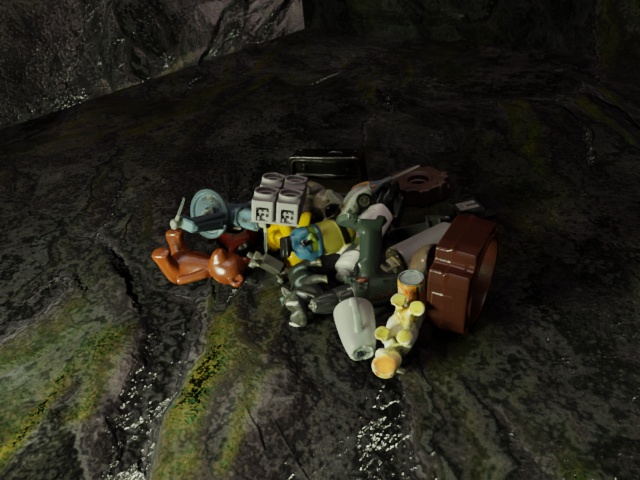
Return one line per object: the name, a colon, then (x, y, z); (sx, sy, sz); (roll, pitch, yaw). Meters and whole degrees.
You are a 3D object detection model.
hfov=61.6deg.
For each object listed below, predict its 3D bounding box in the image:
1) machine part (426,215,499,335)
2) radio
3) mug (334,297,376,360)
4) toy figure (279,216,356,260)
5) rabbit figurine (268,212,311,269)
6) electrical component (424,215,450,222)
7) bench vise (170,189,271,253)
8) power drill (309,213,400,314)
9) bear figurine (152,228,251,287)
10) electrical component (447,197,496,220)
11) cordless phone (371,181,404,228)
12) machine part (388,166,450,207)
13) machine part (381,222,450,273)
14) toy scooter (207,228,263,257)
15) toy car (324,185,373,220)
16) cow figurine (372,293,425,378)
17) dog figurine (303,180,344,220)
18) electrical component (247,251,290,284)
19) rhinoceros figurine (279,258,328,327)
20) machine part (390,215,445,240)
machine part: (0.284, 0.069, 1.059); (0.087, 0.200, 0.201); (14, 37, 26)
radio: (0.023, -0.198, 1.589); (0.230, 0.130, 0.073); (3, 31, 14)
mug: (0.075, 0.169, 1.036); (0.081, 0.109, 0.107); (-6, 45, -7)
toy figure: (-0.001, -0.003, 1.198); (0.180, 0.089, 0.082); (-7, 26, -24)
rabbit figurine: (-0.062, -0.006, 1.311); (0.122, 0.162, 0.173); (-2, 48, -16)
electrical component: (0.295, -0.044, 1.400); (0.094, 0.021, 0.063); (-5, 32, 4)
bench vise: (-0.240, -0.049, 1.267); (0.224, 0.128, 0.240); (27, 24, 26)
power drill: (0.081, 0.049, 1.132); (0.232, 0.086, 0.207); (1, 73, -21)
bear figurine: (-0.271, 0.048, 1.262); (0.196, 0.131, 0.120); (-3, 36, 17)
electrical component: (0.402, -0.073, 1.406); (0.119, 0.047, 0.075); (-11, 33, -4)
cordless phone: (0.130, -0.091, 1.470); (0.184, 0.088, 0.147); (-5, 31, 23)
machine part: (0.283, -0.159, 1.553); (0.179, 0.055, 0.179); (-6, 32, 3)
machine part: (0.243, 0.021, 1.257); (0.243, 0.079, 0.079); (-24, 36, -26)
toy scooter: (-0.215, -0.017, 1.401); (0.135, 0.075, 0.184); (7, 39, 18)
toy car: (0.059, -0.064, 1.362); (0.201, 0.056, 0.073); (-49, 13, 2)
cow figurine: (0.143, 0.193, 1.007); (0.068, 0.098, 0.167); (17, 57, 23)
dog figurine: (0.012, -0.107, 1.496); (0.172, 0.121, 0.190); (32, 18, -2)
electrical component: (-0.122, 0.062, 1.254); (0.078, 0.102, 0.045); (-17, 44, 63)
rhinoceros figurine: (-0.034, 0.110, 1.169); (0.112, 0.073, 0.190); (-5, 32, 0)
machine part: (0.246, -0.027, 1.345); (0.139, 0.084, 0.039); (-7, 57, 15)
